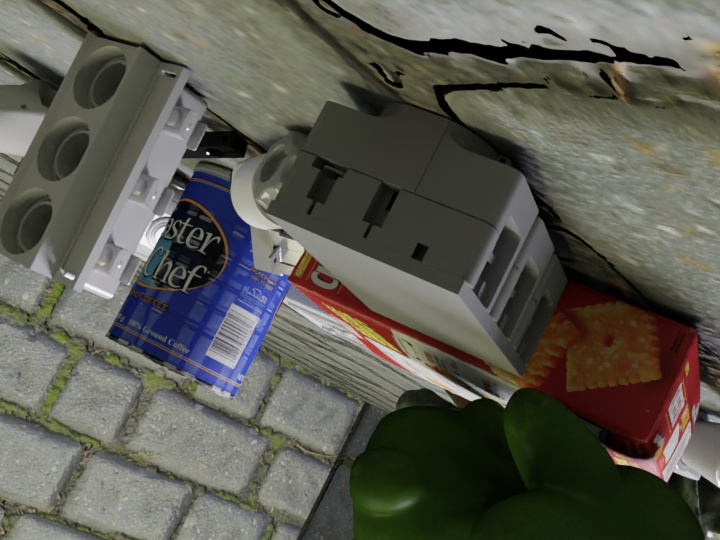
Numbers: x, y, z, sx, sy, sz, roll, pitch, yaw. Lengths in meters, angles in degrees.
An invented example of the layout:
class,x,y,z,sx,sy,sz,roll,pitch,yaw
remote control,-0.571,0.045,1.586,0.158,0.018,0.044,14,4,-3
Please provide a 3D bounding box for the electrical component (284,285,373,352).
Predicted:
class,x,y,z,sx,sy,sz,roll,pitch,yaw
electrical component,-0.002,0.025,0.849,0.109,0.056,0.109,22,170,31

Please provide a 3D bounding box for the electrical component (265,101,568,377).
class,x,y,z,sx,sy,sz,roll,pitch,yaw
electrical component,0.035,-0.012,0.482,0.089,0.061,0.150,23,171,23

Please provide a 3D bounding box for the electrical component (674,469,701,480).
class,x,y,z,sx,sy,sz,roll,pitch,yaw
electrical component,0.188,0.123,0.796,0.138,0.073,0.052,27,172,0

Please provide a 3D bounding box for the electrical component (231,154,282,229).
class,x,y,z,sx,sy,sz,roll,pitch,yaw
electrical component,-0.050,-0.045,0.612,0.043,0.043,0.081,30,172,-18

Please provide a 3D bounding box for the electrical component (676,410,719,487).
class,x,y,z,sx,sy,sz,roll,pitch,yaw
electrical component,0.233,0.119,0.735,0.055,0.045,0.045,19,169,45

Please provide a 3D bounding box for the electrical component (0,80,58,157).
class,x,y,z,sx,sy,sz,roll,pitch,yaw
electrical component,-0.219,-0.106,0.740,0.077,0.043,0.079,8,-151,-29

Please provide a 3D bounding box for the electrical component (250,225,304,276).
class,x,y,z,sx,sy,sz,roll,pitch,yaw
electrical component,-0.033,-0.020,0.674,0.055,0.066,0.048,16,134,18

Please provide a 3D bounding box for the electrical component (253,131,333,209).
class,x,y,z,sx,sy,sz,roll,pitch,yaw
electrical component,-0.020,-0.039,0.551,0.062,0.043,0.043,30,171,-27

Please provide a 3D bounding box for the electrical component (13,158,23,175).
class,x,y,z,sx,sy,sz,roll,pitch,yaw
electrical component,-0.214,-0.060,0.976,0.186,0.060,0.105,30,171,-23

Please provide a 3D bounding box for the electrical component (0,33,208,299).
class,x,y,z,sx,sy,sz,roll,pitch,yaw
electrical component,-0.135,-0.052,0.561,0.079,0.121,0.063,21,173,36

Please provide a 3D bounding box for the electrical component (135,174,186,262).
class,x,y,z,sx,sy,sz,roll,pitch,yaw
electrical component,-0.174,-0.046,0.872,0.051,0.080,0.080,27,174,-40
